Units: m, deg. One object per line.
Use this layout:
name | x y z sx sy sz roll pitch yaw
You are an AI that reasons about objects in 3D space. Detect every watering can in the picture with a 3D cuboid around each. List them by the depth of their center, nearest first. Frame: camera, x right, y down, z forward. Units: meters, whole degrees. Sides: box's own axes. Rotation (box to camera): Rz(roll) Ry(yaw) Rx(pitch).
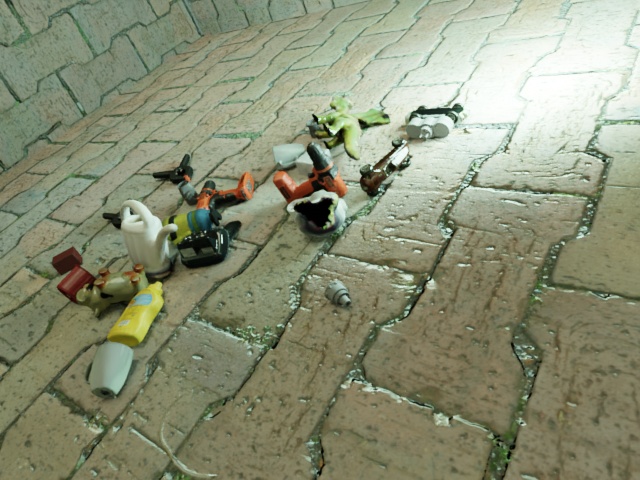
watering can | -0.465 0.009 1.419 0.105 0.220 0.350 -25 29 -34

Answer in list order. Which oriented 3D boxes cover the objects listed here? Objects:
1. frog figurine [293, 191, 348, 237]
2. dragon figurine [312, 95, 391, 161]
frog figurine | 0.004 -0.068 1.360 0.137 0.123 0.159 -33 -2 4
dragon figurine | 0.118 -0.380 1.690 0.244 0.119 0.418 -25 42 -14
